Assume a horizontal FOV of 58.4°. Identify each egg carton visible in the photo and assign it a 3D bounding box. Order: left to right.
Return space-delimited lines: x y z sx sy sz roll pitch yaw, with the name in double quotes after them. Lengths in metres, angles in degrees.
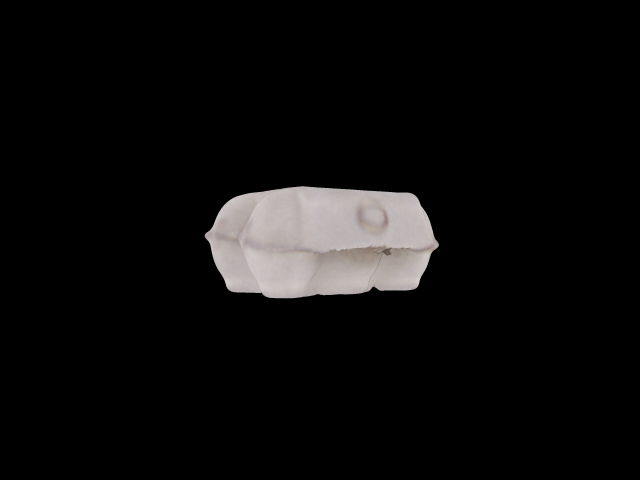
0.004 0.001 0.400 0.151 0.069 0.107 0 0 -37 "egg carton"
